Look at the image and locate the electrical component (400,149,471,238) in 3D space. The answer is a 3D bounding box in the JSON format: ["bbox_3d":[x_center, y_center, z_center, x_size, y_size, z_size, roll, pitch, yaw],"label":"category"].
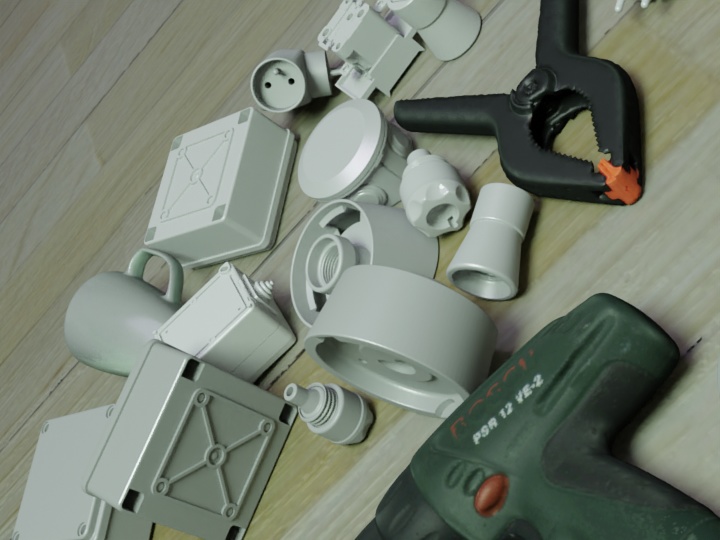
[{"bbox_3d":[0.047,-0.055,0.716,0.043,0.043,0.062,-40,41,22],"label":"electrical component"}]

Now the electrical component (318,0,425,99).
[{"bbox_3d":[0.006,-0.173,0.822,0.081,0.064,0.042,-54,37,6],"label":"electrical component"}]

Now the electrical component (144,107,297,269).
[{"bbox_3d":[-0.115,-0.065,0.885,0.109,0.056,0.108,-13,57,42],"label":"electrical component"}]

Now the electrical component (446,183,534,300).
[{"bbox_3d":[0.083,-0.020,0.657,0.044,0.044,0.065,-5,57,45],"label":"electrical component"}]

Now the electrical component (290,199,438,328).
[{"bbox_3d":[0.000,0.000,0.732,0.099,0.064,0.099,-20,63,47],"label":"electrical component"}]

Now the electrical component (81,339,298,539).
[{"bbox_3d":[-0.112,0.117,0.720,0.056,0.109,0.108,13,75,47],"label":"electrical component"}]

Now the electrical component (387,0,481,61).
[{"bbox_3d":[0.051,-0.187,0.781,0.044,0.065,0.044,-26,48,34],"label":"electrical component"}]

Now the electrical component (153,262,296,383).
[{"bbox_3d":[-0.092,0.046,0.789,0.096,0.061,0.061,-43,40,6],"label":"electrical component"}]

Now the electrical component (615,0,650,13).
[{"bbox_3d":[0.177,-0.193,0.664,0.066,0.047,0.076,3,68,48],"label":"electrical component"}]

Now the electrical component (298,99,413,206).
[{"bbox_3d":[-0.002,-0.078,0.777,0.080,0.051,0.080,-26,48,34],"label":"electrical component"}]

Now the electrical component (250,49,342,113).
[{"bbox_3d":[-0.045,-0.157,0.872,0.079,0.043,0.077,-8,16,4],"label":"electrical component"}]

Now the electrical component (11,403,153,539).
[{"bbox_3d":[-0.206,0.166,0.829,0.109,0.056,0.108,-17,54,40],"label":"electrical component"}]

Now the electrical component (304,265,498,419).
[{"bbox_3d":[0.028,0.037,0.627,0.108,0.108,0.060,0,60,47],"label":"electrical component"}]

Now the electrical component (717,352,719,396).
[{"bbox_3d":[0.208,0.044,0.462,0.108,0.060,0.108,-26,49,34],"label":"electrical component"}]

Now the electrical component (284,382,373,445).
[{"bbox_3d":[-0.022,0.087,0.680,0.035,0.061,0.035,-28,47,34],"label":"electrical component"}]
